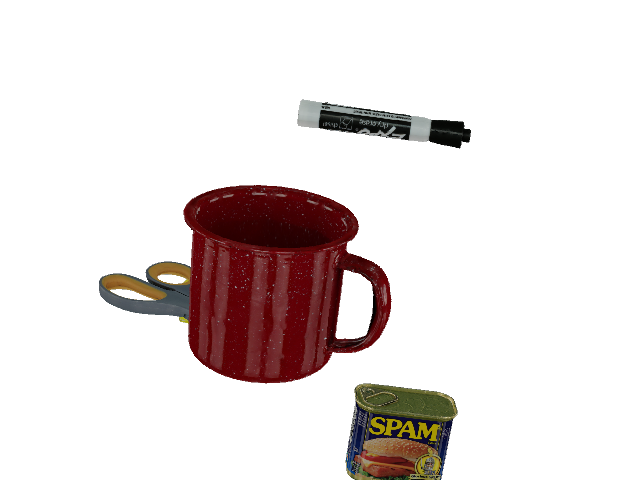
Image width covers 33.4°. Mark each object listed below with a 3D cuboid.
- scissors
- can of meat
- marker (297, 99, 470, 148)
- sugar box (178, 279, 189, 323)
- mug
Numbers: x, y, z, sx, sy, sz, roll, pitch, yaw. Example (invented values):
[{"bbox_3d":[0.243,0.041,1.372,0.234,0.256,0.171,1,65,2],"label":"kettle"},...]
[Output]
[{"bbox_3d":[-0.093,0.055,0.901,0.202,0.016,0.096,14,26,22],"label":"scissors"},{"bbox_3d":[0.079,0.197,1.067,0.102,0.084,0.057,7,17,-4],"label":"can of meat"},{"bbox_3d":[0.045,-0.081,0.748,0.121,0.020,0.020,8,0,4],"label":"marker"},{"bbox_3d":[-0.074,0.035,1.137,0.093,0.048,0.176,7,28,17],"label":"sugar box"},{"bbox_3d":[-0.018,0.026,0.575,0.117,0.081,0.093,13,23,16],"label":"mug"}]
